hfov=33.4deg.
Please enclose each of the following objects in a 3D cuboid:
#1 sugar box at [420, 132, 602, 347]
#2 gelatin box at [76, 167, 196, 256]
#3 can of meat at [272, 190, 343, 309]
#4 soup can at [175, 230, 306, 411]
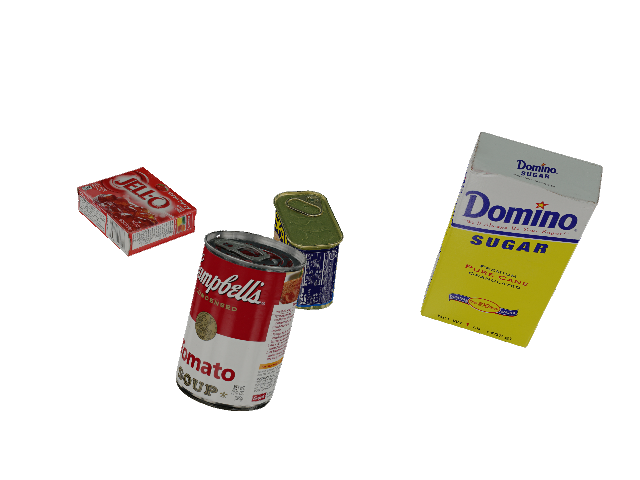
[{"bbox_3d":[0.140,0.005,0.809,0.093,0.048,0.176,16,-39,5],"label":"sugar box"},{"bbox_3d":[-0.168,-0.029,0.975,0.073,0.030,0.089,-22,44,-36],"label":"gelatin box"},{"bbox_3d":[-0.017,0.010,1.104,0.057,0.084,0.102,-4,35,-14],"label":"can of meat"},{"bbox_3d":[-0.054,0.052,0.704,0.068,0.102,0.068,13,15,-4],"label":"soup can"}]
